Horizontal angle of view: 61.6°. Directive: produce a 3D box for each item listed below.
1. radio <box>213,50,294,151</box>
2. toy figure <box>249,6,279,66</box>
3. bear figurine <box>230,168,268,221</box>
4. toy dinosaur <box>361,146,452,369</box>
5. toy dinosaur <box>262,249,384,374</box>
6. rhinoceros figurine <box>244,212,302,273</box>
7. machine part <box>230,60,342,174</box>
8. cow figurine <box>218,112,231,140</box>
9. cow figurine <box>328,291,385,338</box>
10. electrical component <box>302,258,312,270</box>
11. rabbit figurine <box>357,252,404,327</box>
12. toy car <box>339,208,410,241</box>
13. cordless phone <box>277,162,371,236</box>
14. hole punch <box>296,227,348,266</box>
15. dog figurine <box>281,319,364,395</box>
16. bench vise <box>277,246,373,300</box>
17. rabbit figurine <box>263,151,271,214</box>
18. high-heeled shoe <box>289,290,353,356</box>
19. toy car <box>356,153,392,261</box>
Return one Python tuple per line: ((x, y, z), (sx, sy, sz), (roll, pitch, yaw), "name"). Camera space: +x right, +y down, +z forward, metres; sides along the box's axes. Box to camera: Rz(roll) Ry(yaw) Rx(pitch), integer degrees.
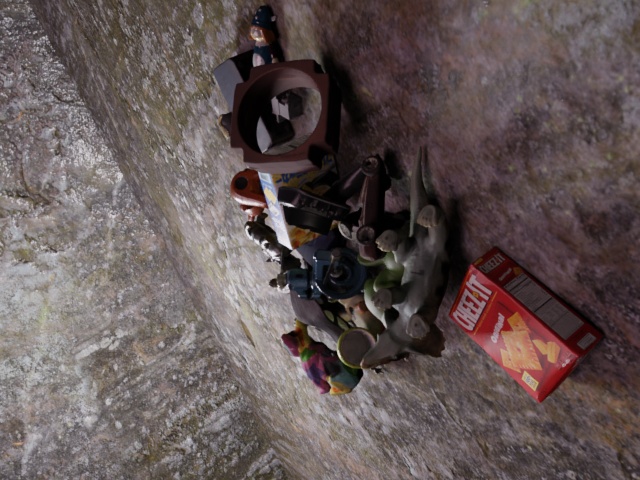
((-0.156, -0.321, 1.268), (0.131, 0.073, 0.229), (-6, 113, 61), "radio")
((-0.116, -0.407, 1.127), (0.064, 0.058, 0.154), (4, 129, 13), "toy figure")
((-0.171, -0.118, 1.484), (0.132, 0.120, 0.195), (3, 163, 12), "bear figurine")
((0.181, 0.054, 0.967), (0.131, 0.404, 0.192), (13, 178, 25), "toy dinosaur")
((0.001, 0.195, 1.496), (0.471, 0.105, 0.198), (50, 150, -5), "toy dinosaur")
((-0.126, 0.015, 1.414), (0.190, 0.073, 0.112), (41, 141, 18), "rhinoceros figurine")
((-0.063, -0.231, 1.027), (0.087, 0.202, 0.201), (29, -118, -69), "machine part")
((-0.185, -0.252, 1.362), (0.068, 0.098, 0.167), (-20, 99, 57), "cow figurine")
((0.099, 0.164, 1.315), (0.195, 0.085, 0.127), (57, 153, -5), "cow figurine")
((-0.001, 0.088, 1.367), (0.047, 0.075, 0.119), (114, 149, -60), "electrical component")
((0.159, 0.066, 1.105), (0.159, 0.121, 0.170), (47, 134, 39), "rabbit figurine")
((0.113, -0.025, 1.092), (0.202, 0.073, 0.056), (17, 139, 55), "toy car")
((0.018, -0.100, 1.063), (0.184, 0.146, 0.089), (-41, 48, 36), "cordless phone")
((-0.003, -0.004, 1.313), (0.142, 0.092, 0.115), (46, 148, 33), "hole punch")
((-0.005, 0.311, 1.460), (0.219, 0.108, 0.192), (52, 145, -13), "dog figurine")
((0.009, 0.067, 1.185), (0.224, 0.129, 0.240), (11, 159, 4), "bench vise")
((-0.090, -0.149, 1.287), (0.173, 0.122, 0.162), (-121, 11, -49), "rabbit figurine")
((0.023, 0.188, 1.366), (0.086, 0.145, 0.248), (-34, 82, 33), "high-heeled shoe")
((0.096, -0.060, 0.987), (0.053, 0.202, 0.089), (-4, 160, 24), "toy car")
